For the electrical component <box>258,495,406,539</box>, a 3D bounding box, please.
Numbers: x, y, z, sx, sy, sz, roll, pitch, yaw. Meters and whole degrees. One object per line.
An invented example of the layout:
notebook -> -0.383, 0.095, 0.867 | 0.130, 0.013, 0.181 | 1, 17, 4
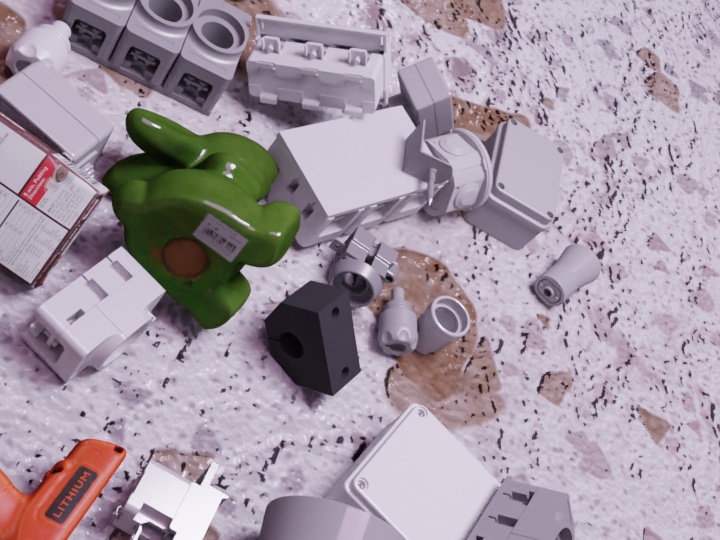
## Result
electrical component -> -0.024, 0.209, 0.749 | 0.108, 0.108, 0.060 | 29, 55, -14

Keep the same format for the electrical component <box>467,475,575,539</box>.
electrical component -> 0.105, 0.258, 0.791 | 0.186, 0.060, 0.105 | -46, 133, -43

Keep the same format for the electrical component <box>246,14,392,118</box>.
electrical component -> -0.037, -0.183, 0.978 | 0.121, 0.078, 0.063 | 10, 49, 10

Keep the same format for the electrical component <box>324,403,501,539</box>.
electrical component -> 0.043, 0.180, 0.842 | 0.108, 0.056, 0.109 | 46, 47, 1

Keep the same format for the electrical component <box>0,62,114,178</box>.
electrical component -> -0.240, -0.106, 0.844 | 0.096, 0.061, 0.061 | 41, 47, -3

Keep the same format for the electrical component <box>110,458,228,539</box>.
electrical component -> -0.134, 0.167, 0.746 | 0.064, 0.042, 0.081 | 33, 48, -8

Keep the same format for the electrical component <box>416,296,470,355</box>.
electrical component -> 0.069, 0.050, 0.950 | 0.040, 0.046, 0.040 | 17, 53, -23

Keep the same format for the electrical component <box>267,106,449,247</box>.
electrical component -> -0.008, -0.085, 0.979 | 0.150, 0.061, 0.089 | -19, 72, -40

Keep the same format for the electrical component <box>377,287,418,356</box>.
electrical component -> 0.033, 0.043, 0.941 | 0.035, 0.035, 0.061 | 19, 50, -22

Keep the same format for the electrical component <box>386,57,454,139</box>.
electrical component -> 0.049, -0.158, 1.063 | 0.076, 0.083, 0.047 | -23, 71, -1

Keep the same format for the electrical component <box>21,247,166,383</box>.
electrical component -> -0.192, 0.035, 0.790 | 0.055, 0.050, 0.089 | 45, 47, 1

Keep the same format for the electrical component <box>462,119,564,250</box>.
electrical component -> 0.158, -0.088, 1.092 | 0.078, 0.057, 0.113 | 29, 49, -14

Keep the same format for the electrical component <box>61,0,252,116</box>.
electrical component -> -0.180, -0.217, 0.955 | 0.150, 0.061, 0.089 | 25, 50, -17

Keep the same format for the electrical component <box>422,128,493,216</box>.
electrical component -> 0.085, -0.093, 1.034 | 0.051, 0.080, 0.080 | -18, 72, -34

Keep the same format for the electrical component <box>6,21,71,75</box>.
electrical component -> -0.262, -0.183, 0.892 | 0.043, 0.043, 0.062 | 32, 48, -11

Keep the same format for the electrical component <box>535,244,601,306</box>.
electrical component -> 0.204, 0.008, 1.071 | 0.065, 0.044, 0.044 | -35, 83, -37

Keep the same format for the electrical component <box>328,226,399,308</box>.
electrical component -> 0.000, 0.000, 0.941 | 0.066, 0.048, 0.055 | 34, 41, -9
